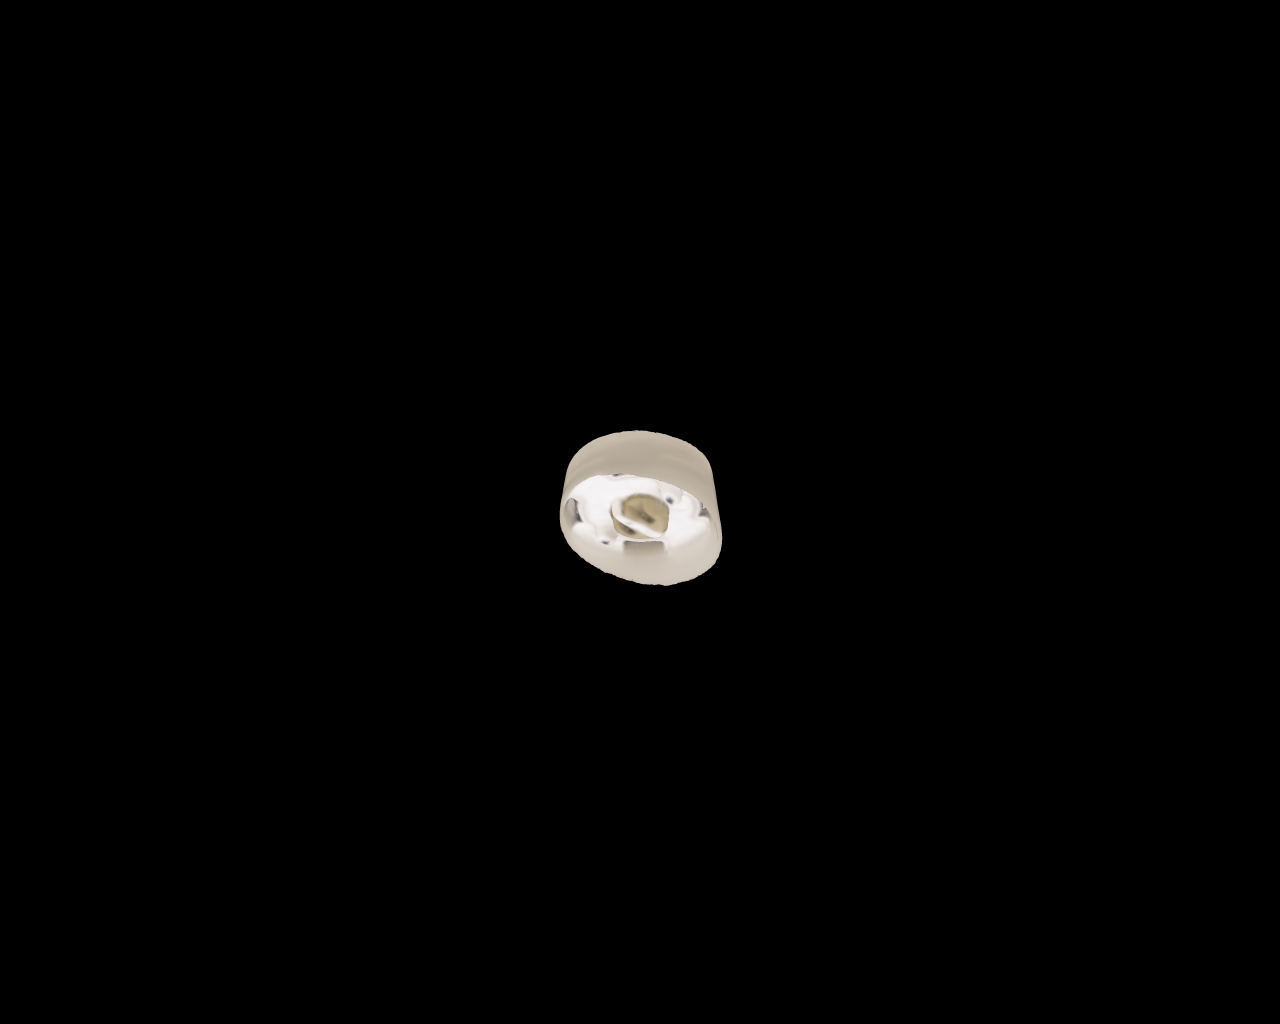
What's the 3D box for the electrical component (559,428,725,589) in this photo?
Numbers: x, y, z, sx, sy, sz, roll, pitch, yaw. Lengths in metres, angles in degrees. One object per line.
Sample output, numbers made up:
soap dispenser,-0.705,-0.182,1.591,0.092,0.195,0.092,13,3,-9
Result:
electrical component,0.001,-0.003,0.650,0.099,0.064,0.099,0,-34,0
